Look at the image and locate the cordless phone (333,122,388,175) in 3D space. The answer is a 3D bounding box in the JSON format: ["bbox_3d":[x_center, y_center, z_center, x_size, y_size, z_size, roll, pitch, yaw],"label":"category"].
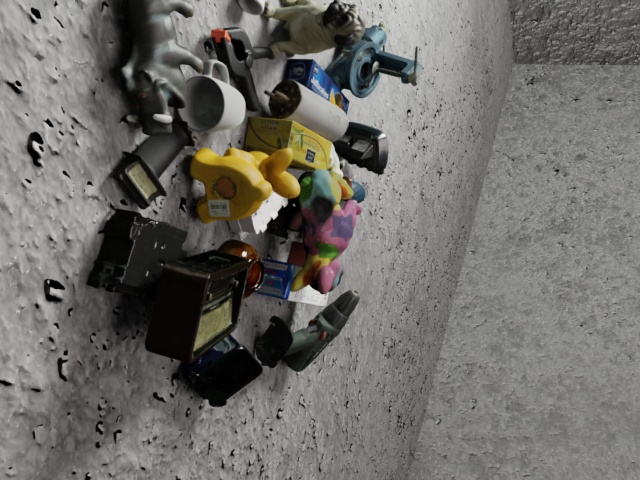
[{"bbox_3d":[0.127,-0.198,1.313,0.088,0.147,0.184,-57,137,-5],"label":"cordless phone"}]

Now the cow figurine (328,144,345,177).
[{"bbox_3d":[0.011,-0.175,1.199,0.167,0.068,0.098,50,31,-58],"label":"cow figurine"}]

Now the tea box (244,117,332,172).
[{"bbox_3d":[-0.057,-0.179,1.028,0.169,0.098,0.068,12,89,-65],"label":"tea box"}]

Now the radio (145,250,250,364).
[{"bbox_3d":[-0.177,0.091,0.824,0.229,0.073,0.131,-30,134,-83],"label":"radio"}]

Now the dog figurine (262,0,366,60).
[{"bbox_3d":[0.013,-0.395,0.989,0.172,0.191,0.121,-56,145,-42],"label":"dog figurine"}]

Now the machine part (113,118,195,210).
[{"bbox_3d":[-0.233,-0.115,0.769,0.139,0.039,0.084,-62,141,-28],"label":"machine part"}]

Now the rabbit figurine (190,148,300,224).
[{"bbox_3d":[-0.118,-0.112,0.901,0.173,0.162,0.121,-61,140,-68],"label":"rabbit figurine"}]

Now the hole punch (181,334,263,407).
[{"bbox_3d":[-0.181,0.217,0.952,0.116,0.092,0.142,-37,143,-11],"label":"hole punch"}]

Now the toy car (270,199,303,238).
[{"bbox_3d":[-0.044,-0.043,1.148,0.202,0.053,0.089,10,100,-58],"label":"toy car"}]

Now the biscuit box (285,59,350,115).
[{"bbox_3d":[-0.003,-0.307,1.132,0.202,0.059,0.062,25,77,-63],"label":"biscuit box"}]

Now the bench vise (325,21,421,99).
[{"bbox_3d":[0.129,-0.393,1.188,0.223,0.241,0.128,-43,142,-28],"label":"bench vise"}]

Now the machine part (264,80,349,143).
[{"bbox_3d":[-0.019,-0.246,1.044,0.243,0.079,0.079,13,87,-55],"label":"machine part"}]

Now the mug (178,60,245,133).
[{"bbox_3d":[-0.161,-0.219,0.838,0.107,0.081,0.109,-22,113,-72],"label":"mug"}]

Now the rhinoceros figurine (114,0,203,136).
[{"bbox_3d":[-0.218,-0.235,0.715,0.112,0.073,0.190,-32,126,-58],"label":"rhinoceros figurine"}]

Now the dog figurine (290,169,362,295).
[{"bbox_3d":[-0.002,-0.003,1.045,0.191,0.109,0.219,52,48,-47],"label":"dog figurine"}]

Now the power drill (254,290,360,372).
[{"bbox_3d":[-0.031,0.195,1.159,0.232,0.086,0.207,-54,156,21],"label":"power drill"}]

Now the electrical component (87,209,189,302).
[{"bbox_3d":[-0.248,0.027,0.766,0.134,0.058,0.115,28,76,-62],"label":"electrical component"}]

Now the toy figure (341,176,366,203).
[{"bbox_3d":[0.063,-0.123,1.332,0.058,0.064,0.154,-46,154,17],"label":"toy figure"}]
